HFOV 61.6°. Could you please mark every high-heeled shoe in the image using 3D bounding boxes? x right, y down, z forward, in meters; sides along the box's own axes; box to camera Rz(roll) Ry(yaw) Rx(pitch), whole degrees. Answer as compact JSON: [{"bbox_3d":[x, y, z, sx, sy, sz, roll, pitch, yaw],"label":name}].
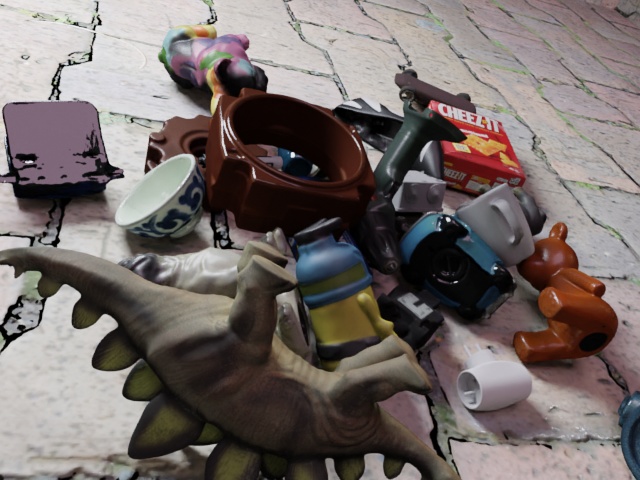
[{"bbox_3d":[0.121,-0.181,0.964,0.145,0.086,0.249,0,39,-20],"label":"high-heeled shoe"}]

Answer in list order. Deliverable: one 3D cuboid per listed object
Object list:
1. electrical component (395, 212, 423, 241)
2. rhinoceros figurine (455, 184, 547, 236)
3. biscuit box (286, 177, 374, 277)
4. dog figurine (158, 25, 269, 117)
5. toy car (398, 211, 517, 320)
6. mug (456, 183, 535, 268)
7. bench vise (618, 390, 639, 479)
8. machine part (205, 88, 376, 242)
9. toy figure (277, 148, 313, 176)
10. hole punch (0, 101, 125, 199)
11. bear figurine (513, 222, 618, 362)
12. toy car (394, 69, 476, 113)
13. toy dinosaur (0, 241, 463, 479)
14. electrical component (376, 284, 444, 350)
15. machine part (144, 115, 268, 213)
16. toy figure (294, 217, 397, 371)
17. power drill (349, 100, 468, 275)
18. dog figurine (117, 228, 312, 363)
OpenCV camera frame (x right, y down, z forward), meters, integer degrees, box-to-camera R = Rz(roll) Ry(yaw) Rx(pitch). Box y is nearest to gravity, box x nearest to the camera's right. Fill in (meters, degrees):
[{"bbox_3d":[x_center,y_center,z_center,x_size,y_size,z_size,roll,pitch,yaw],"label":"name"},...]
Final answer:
[{"bbox_3d":[0.152,-0.020,0.821,0.102,0.045,0.078,4,45,-21],"label":"electrical component"},{"bbox_3d":[0.287,-0.028,0.879,0.190,0.073,0.112,-7,58,-33],"label":"rhinoceros figurine"},{"bbox_3d":[-0.001,-0.002,0.720,0.063,0.059,0.203,-3,46,-27],"label":"biscuit box"},{"bbox_3d":[-0.179,-0.275,0.875,0.192,0.108,0.219,9,29,-9],"label":"dog figurine"},{"bbox_3d":[0.190,0.028,0.744,0.162,0.109,0.103,37,24,4],"label":"toy car"},{"bbox_3d":[0.257,-0.017,0.751,0.081,0.109,0.107,-32,90,-8],"label":"mug"},{"bbox_3d":[0.419,0.251,0.565,0.240,0.128,0.224,1,33,-49],"label":"bench vise"},{"bbox_3d":[-0.039,-0.100,0.686,0.201,0.087,0.202,8,42,-21],"label":"machine part"},{"bbox_3d":[-0.048,-0.157,0.873,0.064,0.057,0.155,-23,44,8],"label":"toy figure"},{"bbox_3d":[-0.335,-0.105,0.679,0.142,0.092,0.115,-7,77,-34],"label":"hole punch"},{"bbox_3d":[0.319,0.064,0.747,0.132,0.120,0.196,5,41,-14],"label":"bear figurine"},{"bbox_3d":[0.253,-0.311,1.188,0.202,0.053,0.089,19,50,-10],"label":"toy car"},{"bbox_3d":[-0.079,0.103,0.453,0.471,0.198,0.105,34,2,5],"label":"toy dinosaur"},{"bbox_3d":[0.110,0.093,0.667,0.075,0.047,0.119,39,19,16],"label":"electrical component"},{"bbox_3d":[-0.161,-0.116,0.780,0.179,0.056,0.179,14,40,-12],"label":"machine part"},{"bbox_3d":[0.021,0.068,0.590,0.089,0.180,0.082,-24,4,2],"label":"toy figure"},{"bbox_3d":[0.108,-0.079,0.740,0.086,0.207,0.232,24,15,-26],"label":"power drill"},{"bbox_3d":[-0.116,0.081,0.572,0.191,0.121,0.172,-17,83,4],"label":"dog figurine"}]
